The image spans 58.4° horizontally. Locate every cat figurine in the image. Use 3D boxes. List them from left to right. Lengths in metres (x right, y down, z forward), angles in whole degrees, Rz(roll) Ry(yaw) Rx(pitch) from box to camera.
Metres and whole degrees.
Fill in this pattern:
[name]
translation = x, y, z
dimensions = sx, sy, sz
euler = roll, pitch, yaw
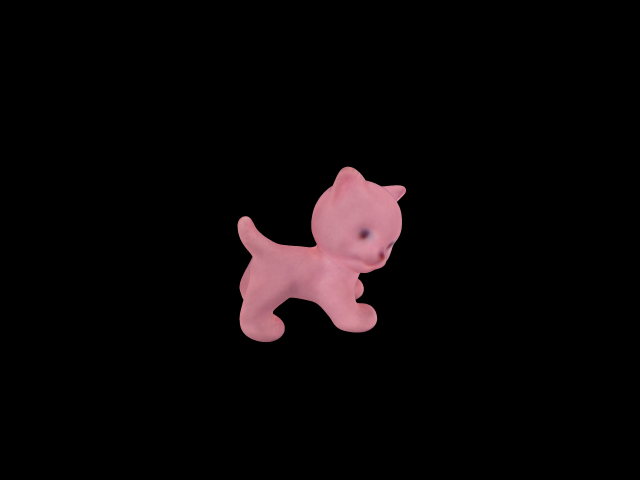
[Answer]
[cat figurine]
translation = 0.004, 0.001, 0.400
dimensions = 0.128, 0.118, 0.067
euler = -5, 28, -10
